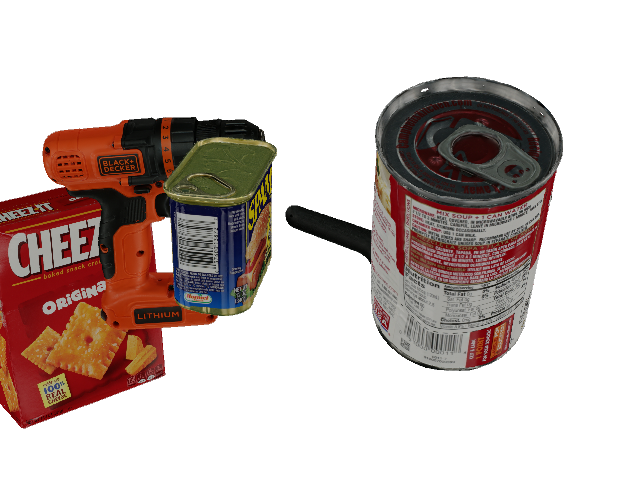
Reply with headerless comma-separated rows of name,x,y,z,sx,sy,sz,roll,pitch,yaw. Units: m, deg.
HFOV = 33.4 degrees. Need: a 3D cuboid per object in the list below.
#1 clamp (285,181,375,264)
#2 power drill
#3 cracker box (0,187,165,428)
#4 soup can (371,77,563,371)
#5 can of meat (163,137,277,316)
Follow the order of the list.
clamp,0.071,0.006,1.206,0.164,0.036,0.210,-16,51,-35
power drill,-0.132,-0.017,0.918,0.184,0.188,0.057,-3,27,3
cracker box,-0.245,0.059,1.060,0.163,0.214,0.072,-17,28,-32
soup can,0.054,-0.003,0.422,0.068,0.068,0.102,0,-43,1
can of meat,-0.063,-0.010,0.698,0.057,0.084,0.102,6,26,8
